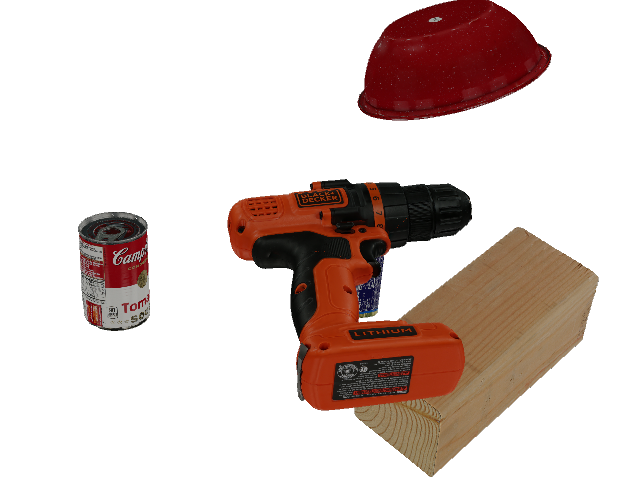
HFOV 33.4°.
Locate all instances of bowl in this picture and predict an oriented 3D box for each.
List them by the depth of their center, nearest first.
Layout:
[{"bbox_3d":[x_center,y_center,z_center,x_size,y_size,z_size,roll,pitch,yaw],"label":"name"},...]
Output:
[{"bbox_3d":[0.101,-0.155,0.866,0.162,0.055,0.162,-15,24,7],"label":"bowl"}]

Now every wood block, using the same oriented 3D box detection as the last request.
[{"bbox_3d":[0.132,0.088,0.904,0.205,0.090,0.091,-34,54,-30],"label":"wood block"}]

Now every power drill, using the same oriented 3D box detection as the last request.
[{"bbox_3d":[0.037,0.027,0.740,0.184,0.057,0.188,-7,39,-9],"label":"power drill"}]

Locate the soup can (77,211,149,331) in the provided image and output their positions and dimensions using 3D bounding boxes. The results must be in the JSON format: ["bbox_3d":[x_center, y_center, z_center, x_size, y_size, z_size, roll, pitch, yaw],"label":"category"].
[{"bbox_3d":[-0.207,0.031,1.074,0.068,0.102,0.068,2,26,-1],"label":"soup can"}]

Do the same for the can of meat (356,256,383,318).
[{"bbox_3d":[0.021,0.027,1.117,0.057,0.084,0.102,-6,20,-36],"label":"can of meat"}]
